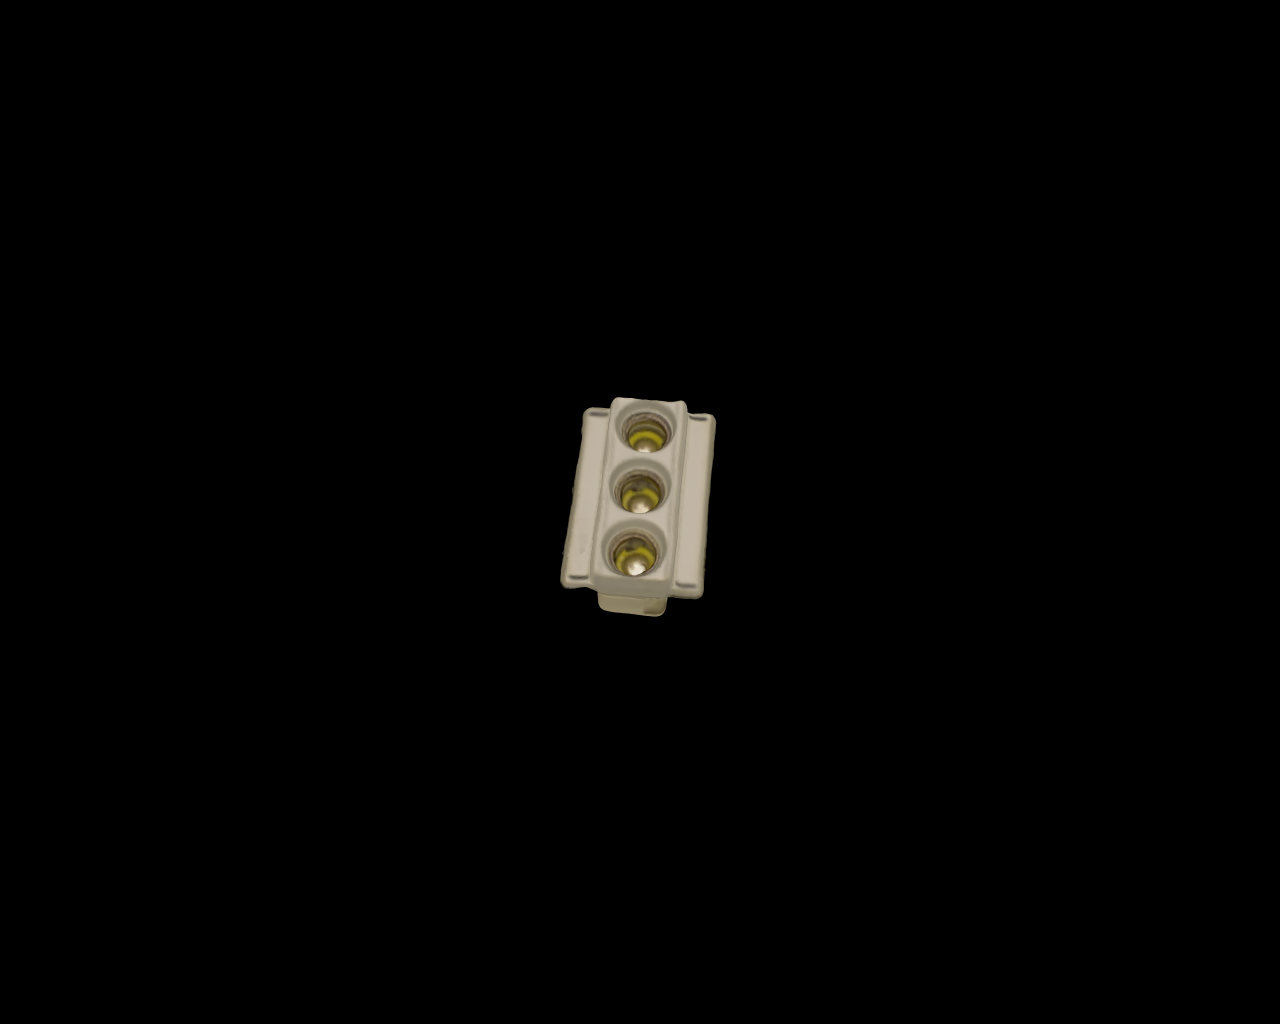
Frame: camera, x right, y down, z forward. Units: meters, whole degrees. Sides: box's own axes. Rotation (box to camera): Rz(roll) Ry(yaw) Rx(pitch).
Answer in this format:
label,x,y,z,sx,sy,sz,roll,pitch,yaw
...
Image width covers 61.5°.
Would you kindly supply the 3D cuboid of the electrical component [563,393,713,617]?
label,x,y,z,sx,sy,sz,roll,pitch,yaw
electrical component,0.001,-0.003,0.650,0.079,0.121,0.063,4,-28,2
